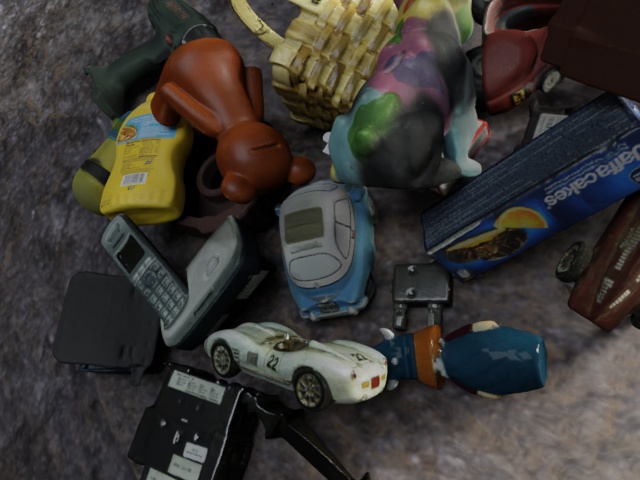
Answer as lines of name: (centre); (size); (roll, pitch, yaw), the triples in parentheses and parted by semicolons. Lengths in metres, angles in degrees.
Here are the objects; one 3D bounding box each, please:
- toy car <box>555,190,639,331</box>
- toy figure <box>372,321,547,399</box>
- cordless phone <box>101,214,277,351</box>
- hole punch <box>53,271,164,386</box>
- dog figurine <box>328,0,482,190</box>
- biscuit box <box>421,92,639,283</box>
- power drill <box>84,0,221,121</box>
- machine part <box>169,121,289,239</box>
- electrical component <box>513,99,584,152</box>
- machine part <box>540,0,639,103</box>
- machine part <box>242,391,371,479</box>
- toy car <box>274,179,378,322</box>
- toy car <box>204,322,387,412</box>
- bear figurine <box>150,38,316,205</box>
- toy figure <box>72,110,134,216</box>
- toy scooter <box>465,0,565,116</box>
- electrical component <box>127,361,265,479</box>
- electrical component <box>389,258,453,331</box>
toy car: (0.283, -0.016, 0.455); (0.089, 0.053, 0.202); (35, 83, 6)
toy figure: (0.121, 0.108, 0.487); (0.155, 0.057, 0.064); (-4, 61, 29)
cordless phone: (-0.155, 0.014, 0.596); (0.184, 0.088, 0.146); (43, 105, 16)
hole punch: (-0.242, 0.105, 0.649); (0.116, 0.092, 0.142); (7, 65, -5)
dog figurine: (0.085, -0.163, 0.496); (0.109, 0.191, 0.219); (9, 106, 38)
biscuit box: (0.188, -0.041, 0.474); (0.203, 0.059, 0.063); (-35, 32, 31)
power drill: (-0.246, -0.265, 0.807); (0.207, 0.086, 0.232); (-38, 56, 10)
machine part: (-0.120, -0.077, 0.680); (0.179, 0.056, 0.179); (-11, 63, 21)
electrical component: (0.254, -0.088, 0.517); (0.119, 0.047, 0.075); (19, 78, 32)
machine part: (0.308, -0.162, 0.436); (0.201, 0.087, 0.201); (-24, 46, -40)
machine part: (-0.012, 0.191, 0.503); (0.139, 0.084, 0.039); (37, 79, 23)
toy car: (-0.001, -0.002, 0.565); (0.109, 0.102, 0.161); (-10, 62, 22)
toy car: (-0.030, 0.115, 0.522); (0.202, 0.073, 0.056); (7, 95, 40)
bear figurine: (-0.099, -0.121, 0.604); (0.120, 0.132, 0.196); (-26, 83, -25)
toy figure: (-0.268, -0.116, 0.744); (0.082, 0.089, 0.180); (24, 82, 50)
toy scooter: (0.225, -0.216, 0.571); (0.135, 0.075, 0.184); (1, 65, 28)
electrical component: (-0.131, 0.205, 0.560); (0.115, 0.058, 0.134); (11, 73, 30)
electrical component: (0.102, 0.046, 0.543); (0.063, 0.021, 0.094); (-2, 68, 25)
